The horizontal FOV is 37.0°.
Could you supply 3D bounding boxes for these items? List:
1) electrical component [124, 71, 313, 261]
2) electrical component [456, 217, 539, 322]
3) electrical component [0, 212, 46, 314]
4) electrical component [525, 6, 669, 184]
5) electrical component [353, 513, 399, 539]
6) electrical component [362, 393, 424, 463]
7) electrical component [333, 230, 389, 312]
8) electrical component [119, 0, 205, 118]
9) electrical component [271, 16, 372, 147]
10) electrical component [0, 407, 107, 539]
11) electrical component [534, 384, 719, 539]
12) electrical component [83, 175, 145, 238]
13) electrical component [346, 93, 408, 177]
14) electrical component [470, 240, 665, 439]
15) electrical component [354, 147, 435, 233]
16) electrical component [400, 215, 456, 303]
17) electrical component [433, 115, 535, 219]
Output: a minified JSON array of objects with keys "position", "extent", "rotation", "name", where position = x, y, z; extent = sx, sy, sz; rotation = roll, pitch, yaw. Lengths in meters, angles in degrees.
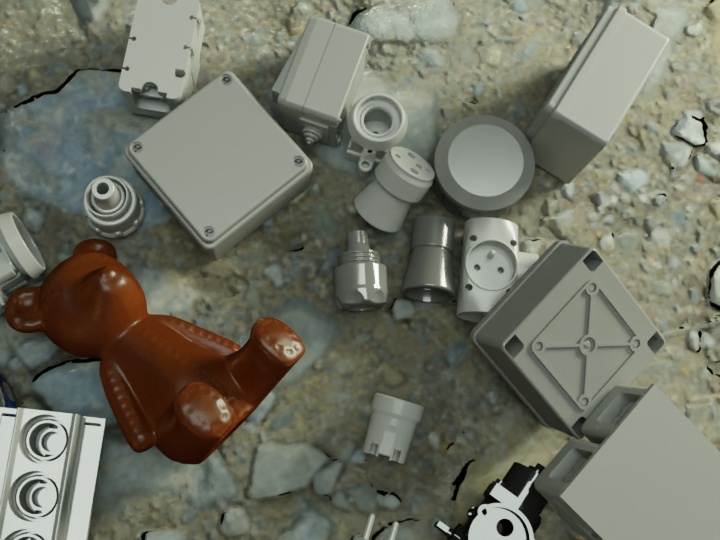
[{"position":[-0.112,-0.083,0.861],"extent":[0.109,0.056,0.108],"rotation":[-39,81,-11],"name":"electrical component"},{"position":[0.120,0.003,0.858],"extent":[0.079,0.044,0.077],"rotation":[7,76,-1],"name":"electrical component"},{"position":[-0.283,-0.009,0.835],"extent":[0.057,0.058,0.078],"rotation":[-29,80,-6],"name":"electrical component"},{"position":[0.184,-0.138,0.863],"extent":[0.056,0.108,0.108],"rotation":[32,77,2],"name":"electrical component"},{"position":[0.007,0.223,0.801],"extent":[0.077,0.043,0.079],"rotation":[17,76,1],"name":"electrical component"},{"position":[0.024,0.122,0.828],"extent":[0.040,0.040,0.046],"rotation":[16,83,1],"name":"electrical component"},{"position":[0.000,0.000,0.854],"extent":[0.043,0.043,0.062],"rotation":[-3,76,-3],"name":"electrical component"},{"position":[-0.160,-0.174,0.881],"extent":[0.050,0.055,0.089],"rotation":[9,76,-1],"name":"electrical component"},{"position":[-0.035,-0.148,0.878],"extent":[0.061,0.061,0.096],"rotation":[19,77,2],"name":"electrical component"},{"position":[-0.234,0.167,0.792],"extent":[0.079,0.063,0.121],"rotation":[6,76,-1],"name":"electrical component"},{"position":[0.231,0.184,0.791],"extent":[0.186,0.060,0.105],"rotation":[45,78,-8],"name":"electrical component"},{"position":[-0.197,-0.055,0.847],"extent":[0.048,0.062,0.048],"rotation":[1,76,-3],"name":"electrical component"},{"position":[0.013,-0.114,0.875],"extent":[0.048,0.055,0.066],"rotation":[18,76,2],"name":"electrical component"},{"position":[0.159,0.052,0.821],"extent":[0.108,0.056,0.108],"rotation":[-46,110,-12],"name":"electrical component"},{"position":[0.028,-0.064,0.857],"extent":[0.045,0.045,0.055],"rotation":[39,120,6],"name":"electrical component"},{"position":[0.057,-0.011,0.861],"extent":[0.044,0.044,0.065],"rotation":[6,72,-1],"name":"electrical component"},{"position":[0.098,-0.081,0.874],"extent":[0.080,0.051,0.080],"rotation":[1,76,-3],"name":"electrical component"}]
